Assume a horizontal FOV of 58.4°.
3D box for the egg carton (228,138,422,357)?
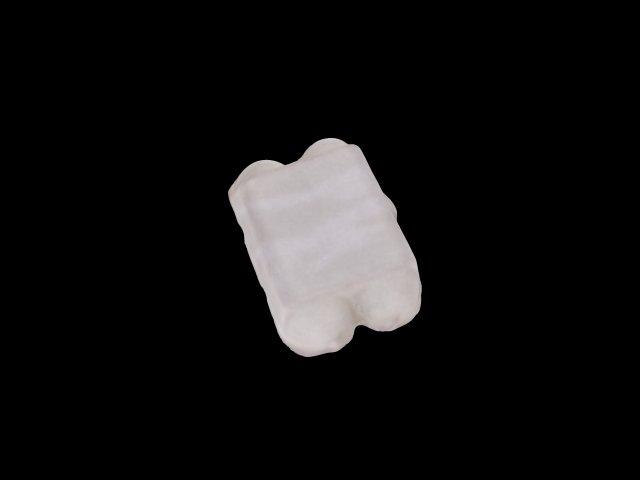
[{"bbox_3d":[0.004,0.001,0.400,0.107,0.069,0.150,-20,66,-9],"label":"egg carton"}]
